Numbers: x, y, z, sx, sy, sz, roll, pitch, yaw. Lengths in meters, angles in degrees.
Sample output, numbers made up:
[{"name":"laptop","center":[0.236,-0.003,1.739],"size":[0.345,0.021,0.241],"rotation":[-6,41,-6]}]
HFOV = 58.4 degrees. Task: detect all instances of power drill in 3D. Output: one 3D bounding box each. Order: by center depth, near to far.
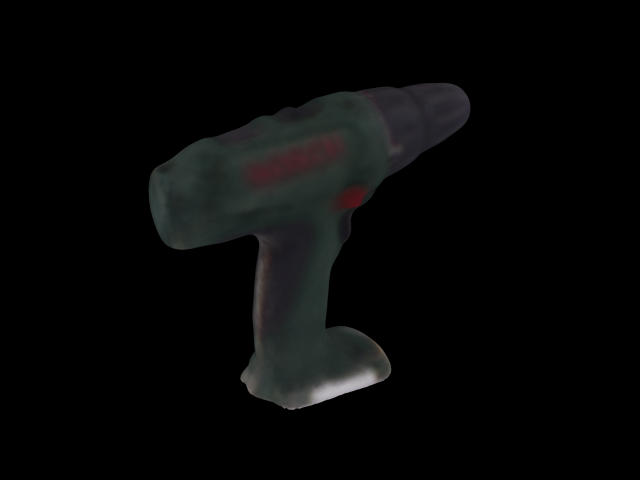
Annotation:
[{"name":"power drill","center":[0.004,0.001,0.400],"size":[0.230,0.208,0.075],"rotation":[-11,23,-27]}]
